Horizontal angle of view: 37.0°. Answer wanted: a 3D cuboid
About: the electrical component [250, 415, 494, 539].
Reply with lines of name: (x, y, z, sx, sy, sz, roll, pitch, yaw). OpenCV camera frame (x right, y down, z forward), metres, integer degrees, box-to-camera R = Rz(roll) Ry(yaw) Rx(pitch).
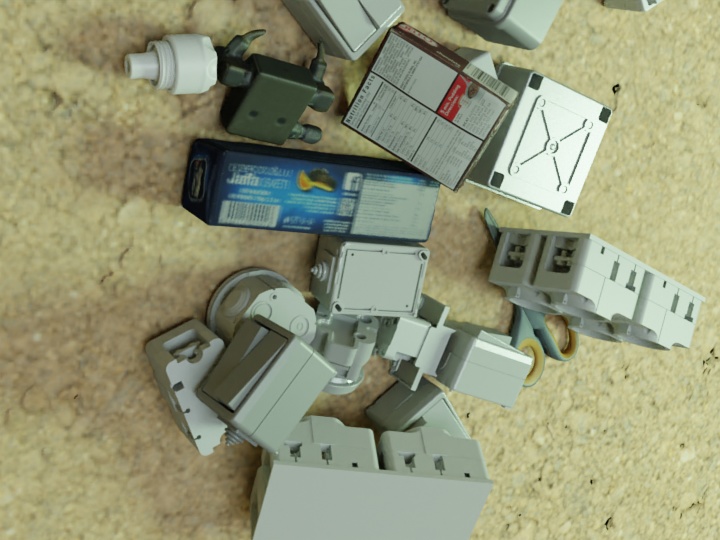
electrical component: (0.006, 0.189, 0.925, 0.186, 0.060, 0.105, 8, 125, -13)

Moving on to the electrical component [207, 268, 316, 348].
electrical component: (-0.079, 0.042, 0.872, 0.080, 0.051, 0.080, -11, 112, -28)

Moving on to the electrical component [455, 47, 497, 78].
electrical component: (0.089, -0.147, 0.894, 0.066, 0.077, 0.047, -32, 120, -18)

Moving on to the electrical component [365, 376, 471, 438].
electrical component: (0.061, 0.152, 0.990, 0.062, 0.061, 0.096, -39, 122, -14)

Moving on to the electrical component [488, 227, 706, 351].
electrical component: (0.220, 0.022, 1.000, 0.186, 0.105, 0.060, 23, 80, -38)

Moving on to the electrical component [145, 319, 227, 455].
electrical component: (-0.129, 0.091, 0.857, 0.050, 0.056, 0.089, -28, 119, -21)

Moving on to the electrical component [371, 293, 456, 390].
electrical component: (0.042, 0.060, 0.959, 0.064, 0.042, 0.081, 19, 95, -31)

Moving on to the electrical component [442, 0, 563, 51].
electrical component: (0.128, -0.246, 0.883, 0.057, 0.078, 0.113, 26, 92, -38)

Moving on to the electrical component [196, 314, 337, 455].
electrical component: (-0.078, 0.089, 0.813, 0.096, 0.062, 0.061, -53, 127, -10)

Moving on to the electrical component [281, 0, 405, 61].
electrical component: (-0.020, -0.214, 0.814, 0.061, 0.061, 0.096, -47, 124, -9)

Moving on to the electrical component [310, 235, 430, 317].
electrical component: (0.000, 0.000, 0.904, 0.096, 0.061, 0.061, 4, 106, -25)

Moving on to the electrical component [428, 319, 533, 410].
electrical component: (0.112, 0.084, 0.997, 0.096, 0.062, 0.061, 20, 96, -35)

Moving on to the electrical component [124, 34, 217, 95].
electrical component: (-0.138, -0.148, 0.776, 0.062, 0.043, 0.043, -8, 111, -27)

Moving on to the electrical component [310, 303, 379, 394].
electrical component: (-0.019, 0.067, 0.909, 0.058, 0.078, 0.057, 17, 117, -3)

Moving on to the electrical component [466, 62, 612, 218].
electrical component: (0.154, -0.114, 0.957, 0.109, 0.056, 0.108, 17, 97, -34)

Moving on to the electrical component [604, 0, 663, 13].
electrical component: (0.255, -0.273, 0.960, 0.096, 0.061, 0.061, -35, 121, -17)
